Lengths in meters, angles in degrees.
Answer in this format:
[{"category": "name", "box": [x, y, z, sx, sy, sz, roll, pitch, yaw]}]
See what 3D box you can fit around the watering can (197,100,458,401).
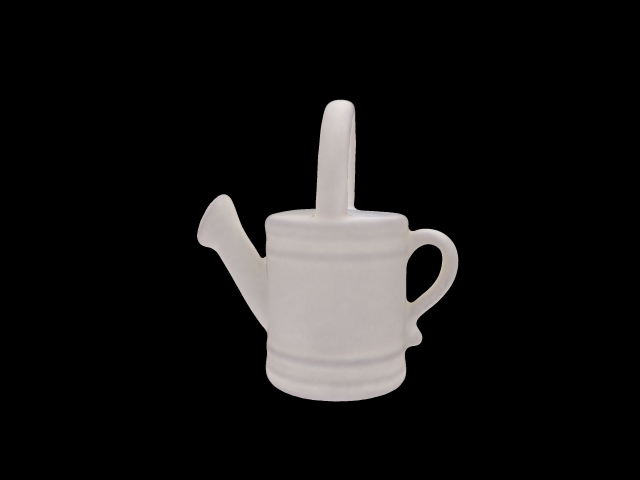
[{"category": "watering can", "box": [0.003, 0.002, 0.398, 0.173, 0.194, 0.100, -2, 7, -13]}]
